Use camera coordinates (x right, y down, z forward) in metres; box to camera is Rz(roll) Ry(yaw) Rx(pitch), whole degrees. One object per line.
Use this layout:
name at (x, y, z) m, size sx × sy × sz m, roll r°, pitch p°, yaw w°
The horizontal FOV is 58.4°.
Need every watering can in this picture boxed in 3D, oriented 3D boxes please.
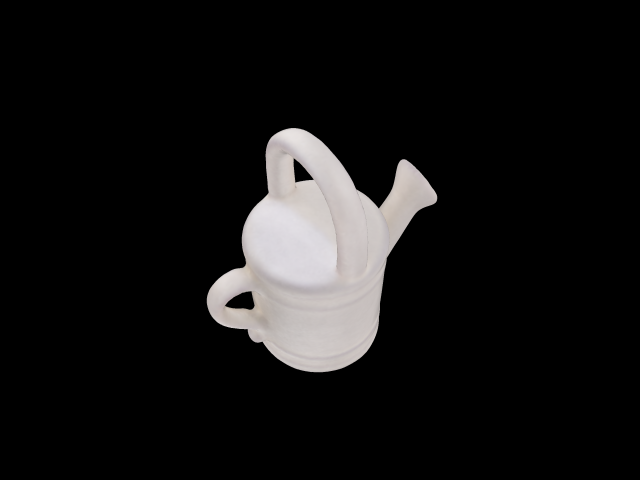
watering can at (0.002, 0.000, 0.401) m, size 0.100 × 0.194 × 0.173 m, roll 29°, pitch 57°, yaw 21°
